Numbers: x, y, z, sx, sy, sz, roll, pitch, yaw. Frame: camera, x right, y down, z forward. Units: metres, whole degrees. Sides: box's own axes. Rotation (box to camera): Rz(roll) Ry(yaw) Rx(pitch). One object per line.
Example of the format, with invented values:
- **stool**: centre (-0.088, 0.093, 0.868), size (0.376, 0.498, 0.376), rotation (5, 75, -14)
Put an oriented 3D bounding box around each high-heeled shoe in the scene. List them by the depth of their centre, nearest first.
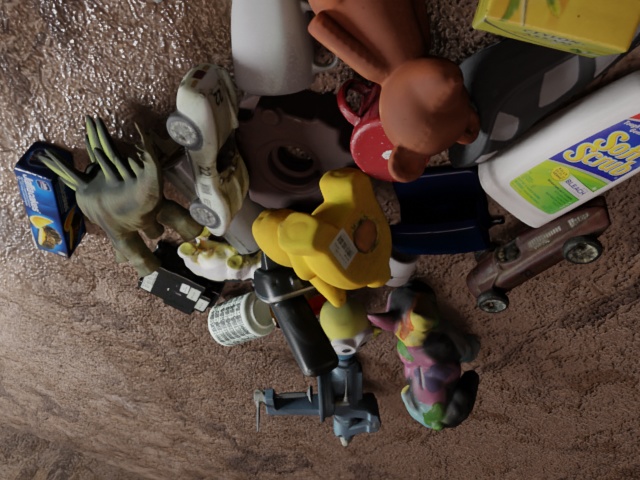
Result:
- **high-heeled shoe**: centre (0.212, -0.149, 0.498), size (0.145, 0.086, 0.248), rotation (-12, 160, -10)

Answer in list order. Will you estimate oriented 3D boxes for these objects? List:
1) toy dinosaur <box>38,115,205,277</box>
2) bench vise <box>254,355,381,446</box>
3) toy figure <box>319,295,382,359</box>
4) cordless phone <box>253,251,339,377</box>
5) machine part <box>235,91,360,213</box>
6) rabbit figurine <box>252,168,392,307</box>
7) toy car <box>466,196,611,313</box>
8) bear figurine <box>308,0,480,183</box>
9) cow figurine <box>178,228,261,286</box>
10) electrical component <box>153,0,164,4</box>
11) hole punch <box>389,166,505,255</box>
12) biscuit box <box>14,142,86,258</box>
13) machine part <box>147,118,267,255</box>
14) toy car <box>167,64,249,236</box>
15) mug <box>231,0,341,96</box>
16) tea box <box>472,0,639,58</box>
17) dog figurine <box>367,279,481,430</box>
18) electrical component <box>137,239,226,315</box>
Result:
- **toy dinosaur**: centre (-0.252, -0.054, 0.680), size (0.472, 0.105, 0.198), rotation (-2, 132, 54)
- **bench vise**: centre (-0.005, 0.314, 1.045), size (0.241, 0.129, 0.223), rotation (-3, 131, -1)
- **toy figure**: centre (0.033, 0.142, 0.851), size (0.089, 0.082, 0.180), rotation (46, 169, 9)
- **cordless phone**: centre (0.003, 0.080, 0.707), size (0.147, 0.184, 0.088), rotation (-16, 144, -20)
- **machine part**: centre (-0.028, -0.099, 0.638), size (0.179, 0.056, 0.179), rotation (11, 141, 9)
- **rabbit figurine**: centre (-0.001, -0.002, 0.633), size (0.173, 0.122, 0.162), rotation (3, 148, 43)
- **toy car**: centre (0.246, 0.012, 0.632), size (0.053, 0.089, 0.202), rotation (25, 142, -14)
- **bear figurine**: centre (0.070, -0.157, 0.436), size (0.196, 0.120, 0.132), rotation (61, 162, 2)
- **cow figurine**: centre (-0.124, 0.038, 0.826), size (0.167, 0.068, 0.098), rotation (14, 146, 11)
- **electrical component**: centre (-0.178, -0.276, 0.515), size (0.063, 0.021, 0.094), rotation (-23, 125, 38)
- **hole punch**: centre (0.144, -0.017, 0.643), size (0.142, 0.092, 0.115), rotation (-7, 139, 22)
- **biscuit box**: centre (-0.414, -0.056, 0.834), size (0.059, 0.063, 0.202), rotation (19, 141, -2)
- **machine part**: centre (-0.129, -0.061, 0.704), size (0.079, 0.079, 0.243), rotation (-15, 130, 34)
- **toy car**: centre (-0.112, -0.088, 0.576), size (0.056, 0.073, 0.201), rotation (11, 139, 11)
- **mug**: centre (-0.035, -0.199, 0.505), size (0.110, 0.081, 0.107), rotation (9, 130, 18)
- **tea box**: centre (0.174, -0.216, 0.349), size (0.098, 0.068, 0.169), rotation (14, 106, 4)
- **dog figurine**: centre (0.151, 0.168, 0.792), size (0.109, 0.191, 0.219), rotation (-4, 151, 35)
- **electrical component**: centre (-0.233, 0.069, 0.913), size (0.134, 0.058, 0.115), rotation (28, 142, -13)
